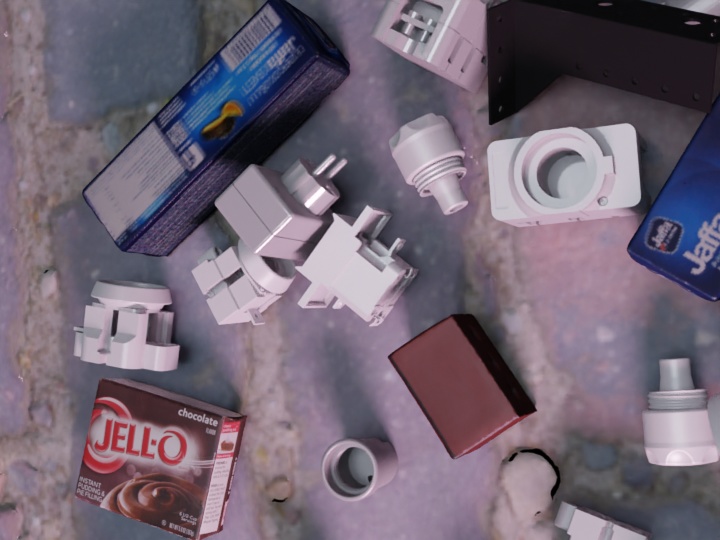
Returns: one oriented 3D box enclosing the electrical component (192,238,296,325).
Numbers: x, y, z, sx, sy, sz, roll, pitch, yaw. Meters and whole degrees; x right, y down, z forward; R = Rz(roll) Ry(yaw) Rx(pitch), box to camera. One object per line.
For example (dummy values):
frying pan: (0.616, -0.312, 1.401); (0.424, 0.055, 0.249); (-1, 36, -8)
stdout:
electrical component: (-0.078, 0.004, 0.748); (0.055, 0.048, 0.066); (-36, 74, 25)

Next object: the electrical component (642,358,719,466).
electrical component: (0.188, 0.083, 0.635); (0.043, 0.043, 0.062); (-6, 84, 22)

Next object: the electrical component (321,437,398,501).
electrical component: (0.001, 0.129, 0.707); (0.040, 0.046, 0.040); (-1, 87, 22)

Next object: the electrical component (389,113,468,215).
electrical component: (0.049, -0.067, 0.700); (0.043, 0.043, 0.062); (-30, 78, 18)

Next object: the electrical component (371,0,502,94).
electrical component: (0.054, -0.154, 0.678); (0.050, 0.089, 0.055); (30, 99, 21)

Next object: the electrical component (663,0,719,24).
electrical component: (0.194, -0.148, 0.646); (0.078, 0.040, 0.040); (-33, 75, 18)

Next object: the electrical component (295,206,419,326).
electrical component: (0.000, 0.000, 0.717); (0.064, 0.042, 0.081); (40, 102, 18)

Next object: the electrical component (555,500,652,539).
electrical component: (0.144, 0.177, 0.647); (0.066, 0.048, 0.055); (19, 87, 22)

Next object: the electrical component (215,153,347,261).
electrical component: (-0.039, -0.049, 0.714); (0.076, 0.083, 0.047); (-43, 73, 15)

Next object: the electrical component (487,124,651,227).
electrical component: (0.128, -0.057, 0.660); (0.089, 0.056, 0.050); (-5, 85, 22)

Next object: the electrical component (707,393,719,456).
electrical component: (0.235, 0.103, 0.586); (0.064, 0.099, 0.099); (-28, 77, 25)

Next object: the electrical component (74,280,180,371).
electrical component: (-0.167, 0.038, 0.776); (0.078, 0.058, 0.057); (8, 92, 23)
